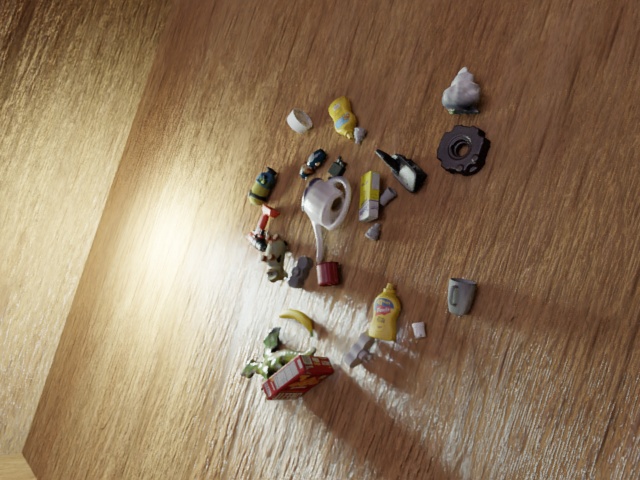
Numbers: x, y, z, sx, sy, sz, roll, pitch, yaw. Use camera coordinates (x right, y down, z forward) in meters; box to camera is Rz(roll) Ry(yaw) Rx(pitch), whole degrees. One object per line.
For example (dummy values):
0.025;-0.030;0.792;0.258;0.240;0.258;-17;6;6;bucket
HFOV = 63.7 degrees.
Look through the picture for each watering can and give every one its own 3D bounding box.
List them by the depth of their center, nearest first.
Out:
0.006;-0.102;2.035;0.227;0.104;0.344;36;108;42;watering can

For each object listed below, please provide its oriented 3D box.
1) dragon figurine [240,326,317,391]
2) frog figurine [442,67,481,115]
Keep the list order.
-0.171;0.449;2.025;0.405;0.121;0.248;-42;46;22;dragon figurine
0.481;-0.510;1.740;0.138;0.123;0.159;10;96;61;frog figurine
